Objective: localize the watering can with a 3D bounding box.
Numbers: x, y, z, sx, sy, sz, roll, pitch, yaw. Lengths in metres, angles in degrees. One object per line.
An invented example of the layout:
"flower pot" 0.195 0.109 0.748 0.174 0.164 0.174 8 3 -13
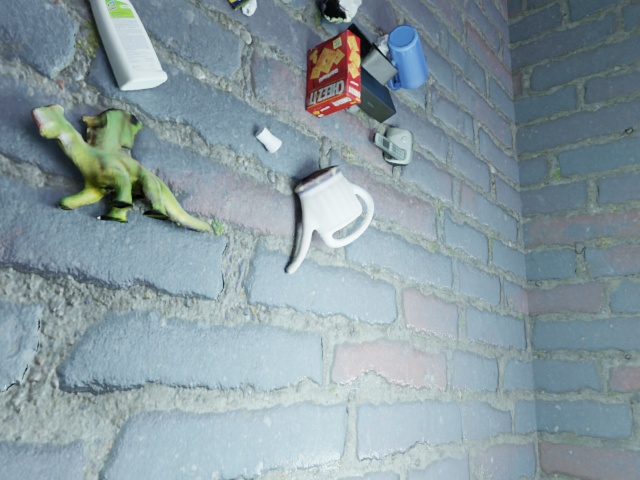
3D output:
"watering can" 0.004 -0.072 1.434 0.352 0.103 0.223 -33 96 -29

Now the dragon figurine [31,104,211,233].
"dragon figurine" -0.377 -0.154 1.020 0.408 0.121 0.246 18 60 -56

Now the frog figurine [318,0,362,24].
"frog figurine" 0.069 -0.789 1.682 0.136 0.121 0.163 37 54 -18
